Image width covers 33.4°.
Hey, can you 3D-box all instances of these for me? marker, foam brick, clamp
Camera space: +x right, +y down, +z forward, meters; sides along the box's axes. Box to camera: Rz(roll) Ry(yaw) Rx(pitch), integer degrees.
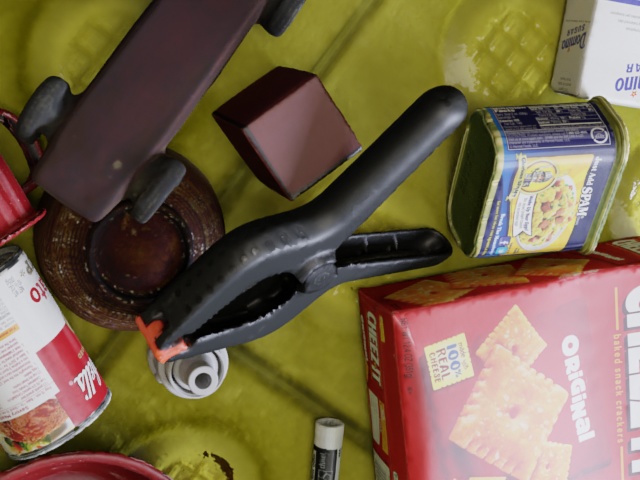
[{"bbox_3d":[0.001,0.177,0.700,0.020,0.020,0.121,2,101,-17],"label":"marker"},{"bbox_3d":[-0.020,-0.063,0.614,0.051,0.078,0.053,-37,111,-7],"label":"foam brick"},{"bbox_3d":[-0.004,0.001,0.595,0.209,0.036,0.165,-25,150,-18],"label":"clamp"}]

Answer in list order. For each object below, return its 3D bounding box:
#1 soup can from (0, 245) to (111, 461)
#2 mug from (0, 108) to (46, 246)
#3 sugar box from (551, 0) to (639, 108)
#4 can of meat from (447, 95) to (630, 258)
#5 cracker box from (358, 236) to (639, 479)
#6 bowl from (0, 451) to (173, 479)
[{"bbox_3d":[-0.172,0.063,0.601,0.068,0.068,0.102,-30,107,-9],"label":"soup can"},{"bbox_3d":[-0.198,-0.032,0.570,0.117,0.093,0.081,-39,106,-38],"label":"mug"},{"bbox_3d":[0.210,-0.173,0.676,0.093,0.048,0.176,7,103,-17],"label":"sugar box"},{"bbox_3d":[0.131,-0.036,0.660,0.083,0.057,0.102,-5,133,-13],"label":"can of meat"},{"bbox_3d":[0.140,0.097,0.697,0.213,0.072,0.164,-9,104,-15],"label":"cracker box"},{"bbox_3d":[-0.149,0.191,0.638,0.162,0.055,0.162,-4,104,-17],"label":"bowl"}]
